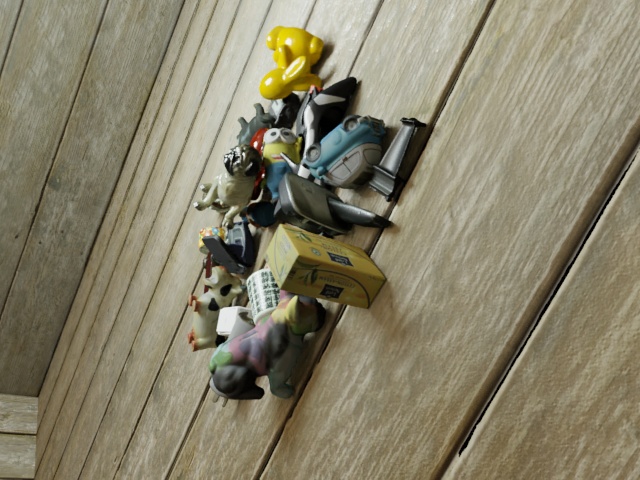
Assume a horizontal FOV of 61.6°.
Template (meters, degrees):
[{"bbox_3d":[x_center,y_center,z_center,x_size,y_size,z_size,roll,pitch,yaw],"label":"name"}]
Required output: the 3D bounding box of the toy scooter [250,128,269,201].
[{"bbox_3d":[-0.133,-0.184,1.270,0.135,0.075,0.183,178,106,-70],"label":"toy scooter"}]

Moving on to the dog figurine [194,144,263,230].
[{"bbox_3d":[-0.173,-0.142,1.176,0.190,0.121,0.172,-51,21,29],"label":"dog figurine"}]

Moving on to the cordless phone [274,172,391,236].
[{"bbox_3d":[0.020,-0.052,0.912,0.184,0.146,0.088,15,84,54],"label":"cordless phone"}]

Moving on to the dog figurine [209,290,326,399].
[{"bbox_3d":[-0.093,0.168,0.956,0.109,0.191,0.219,-118,38,-58],"label":"dog figurine"}]

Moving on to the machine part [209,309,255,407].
[{"bbox_3d":[-0.165,0.240,1.119,0.079,0.079,0.243,37,105,57],"label":"machine part"}]

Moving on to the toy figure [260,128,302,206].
[{"bbox_3d":[-0.086,-0.153,1.139,0.089,0.082,0.180,-32,60,54],"label":"toy figure"}]

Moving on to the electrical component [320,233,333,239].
[{"bbox_3d":[-0.002,-0.003,1.037,0.063,0.021,0.094,-41,44,42],"label":"electrical component"}]

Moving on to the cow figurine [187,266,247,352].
[{"bbox_3d":[-0.241,0.158,1.260,0.086,0.127,0.194,19,106,60],"label":"cow figurine"}]

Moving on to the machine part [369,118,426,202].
[{"bbox_3d":[0.126,-0.137,0.889,0.138,0.039,0.084,-64,27,16],"label":"machine part"}]

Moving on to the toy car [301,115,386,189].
[{"bbox_3d":[0.055,-0.144,0.958,0.162,0.109,0.103,-34,70,30],"label":"toy car"}]

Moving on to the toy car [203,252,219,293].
[{"bbox_3d":[-0.272,0.118,1.372,0.089,0.053,0.202,149,127,-61],"label":"toy car"}]

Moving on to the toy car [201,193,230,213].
[{"bbox_3d":[-0.260,-0.109,1.446,0.202,0.073,0.056,-4,68,57],"label":"toy car"}]

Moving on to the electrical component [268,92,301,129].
[{"bbox_3d":[-0.090,-0.328,1.313,0.074,0.047,0.119,-57,34,22],"label":"electrical component"}]

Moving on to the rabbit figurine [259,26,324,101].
[{"bbox_3d":[-0.066,-0.390,1.244,0.163,0.121,0.173,28,78,36],"label":"rabbit figurine"}]

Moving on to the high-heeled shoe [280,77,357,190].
[{"bbox_3d":[0.027,-0.200,1.065,0.145,0.086,0.248,42,95,21],"label":"high-heeled shoe"}]

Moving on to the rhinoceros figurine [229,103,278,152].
[{"bbox_3d":[-0.171,-0.270,1.399,0.190,0.073,0.112,-34,58,43],"label":"rhinoceros figurine"}]

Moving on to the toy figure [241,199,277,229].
[{"bbox_3d":[-0.142,-0.058,1.253,0.155,0.058,0.064,3,71,63],"label":"toy figure"}]

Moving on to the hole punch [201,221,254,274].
[{"bbox_3d":[-0.207,0.017,1.291,0.092,0.115,0.142,-40,19,-30],"label":"hole punch"}]

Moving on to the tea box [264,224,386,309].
[{"bbox_3d":[0.007,0.044,0.857,0.068,0.169,0.098,-61,35,19],"label":"tea box"}]
